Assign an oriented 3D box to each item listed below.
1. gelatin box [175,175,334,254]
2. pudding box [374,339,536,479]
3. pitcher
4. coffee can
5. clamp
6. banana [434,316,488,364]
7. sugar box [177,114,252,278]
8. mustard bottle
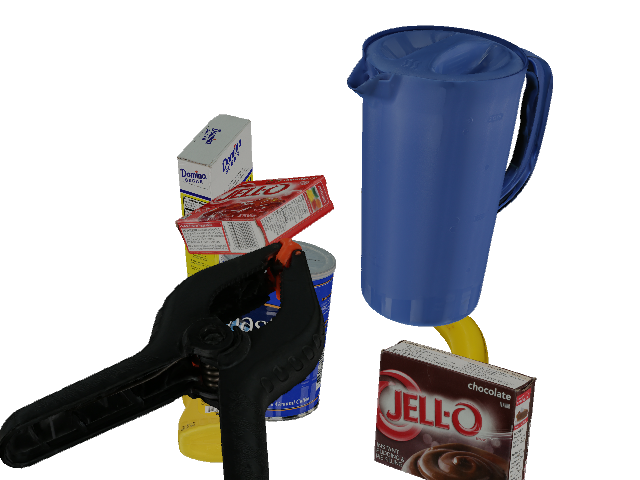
[{"bbox_3d":[-0.047,-0.019,0.757,0.089,0.030,0.073,0,26,45],"label":"gelatin box"},{"bbox_3d":[0.095,0.130,0.774,0.114,0.090,0.039,12,19,31],"label":"pudding box"},{"bbox_3d":[0.105,-0.054,0.913,0.149,0.243,0.144,12,31,16],"label":"pitcher"},{"bbox_3d":[-0.044,0.079,0.975,0.103,0.140,0.103,6,17,-2],"label":"coffee can"},{"bbox_3d":[-0.041,0.062,0.468,0.120,0.039,0.171,27,48,21],"label":"clamp"},{"bbox_3d":[0.141,0.121,1.108,0.069,0.037,0.198,-25,30,7],"label":"banana"},{"bbox_3d":[-0.109,-0.037,1.136,0.048,0.176,0.093,15,41,19],"label":"sugar box"},{"bbox_3d":[-0.124,0.194,1.318,0.096,0.058,0.191,-2,27,-3],"label":"mustard bottle"}]
